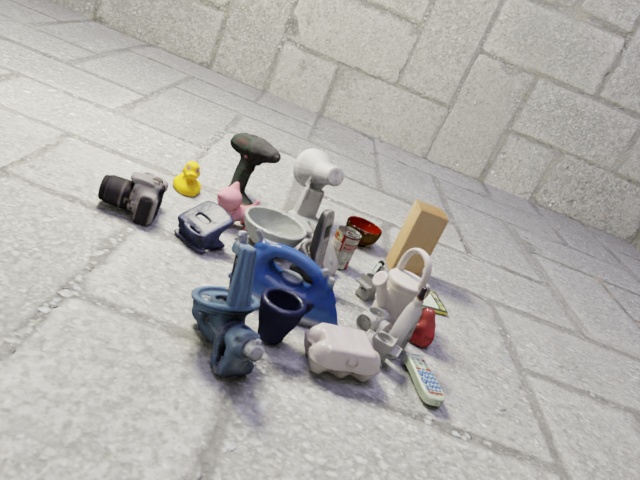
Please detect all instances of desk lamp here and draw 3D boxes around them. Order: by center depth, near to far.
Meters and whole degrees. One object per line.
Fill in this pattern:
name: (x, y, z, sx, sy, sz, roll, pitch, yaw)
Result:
desk lamp: (-0.010, -0.143, 1.676, 0.118, 0.213, 0.202, 10, 26, -30)

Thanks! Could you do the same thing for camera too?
camera: (-0.438, -0.118, 1.348, 0.137, 0.101, 0.143, 19, 23, -12)

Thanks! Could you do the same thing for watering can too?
watering can: (0.197, 0.109, 1.342, 0.100, 0.194, 0.173, 36, 25, 27)

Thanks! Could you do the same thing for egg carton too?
egg carton: (0.042, 0.219, 1.110, 0.151, 0.069, 0.107, 14, 24, -22)

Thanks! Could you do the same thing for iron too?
iron: (-0.054, 0.085, 1.220, 0.258, 0.141, 0.119, 25, 22, 3)

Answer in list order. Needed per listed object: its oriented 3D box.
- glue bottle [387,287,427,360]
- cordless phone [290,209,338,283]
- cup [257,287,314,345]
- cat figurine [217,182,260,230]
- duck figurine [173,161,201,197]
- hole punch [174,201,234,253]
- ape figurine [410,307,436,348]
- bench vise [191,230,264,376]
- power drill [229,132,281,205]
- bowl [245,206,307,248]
glue bottle: (0.189, 0.172, 1.223, 0.037, 0.173, 0.078, 33, 24, 22)
cordless phone: (0.013, 0.005, 1.406, 0.094, 0.185, 0.148, 29, 23, 13)
cup: (-0.073, 0.153, 1.111, 0.118, 0.095, 0.091, 4, 29, -39)
cat figurine: (-0.216, -0.091, 1.482, 0.128, 0.118, 0.067, 11, 26, -29)
duck figurine: (-0.358, -0.178, 1.579, 0.078, 0.086, 0.104, 14, 24, -22)
hole punch: (-0.270, -0.034, 1.337, 0.108, 0.091, 0.101, 36, 25, 27)
ape figurine: (0.240, 0.196, 1.327, 0.078, 0.092, 0.076, 11, 26, -29)
bench vise: (-0.133, 0.109, 0.985, 0.206, 0.220, 0.122, 37, 26, 29)
power drill: (-0.200, -0.200, 1.622, 0.076, 0.208, 0.228, 4, 29, -39)
bowl: (-0.123, -0.017, 1.465, 0.167, 0.075, 0.167, 20, 23, -9)
